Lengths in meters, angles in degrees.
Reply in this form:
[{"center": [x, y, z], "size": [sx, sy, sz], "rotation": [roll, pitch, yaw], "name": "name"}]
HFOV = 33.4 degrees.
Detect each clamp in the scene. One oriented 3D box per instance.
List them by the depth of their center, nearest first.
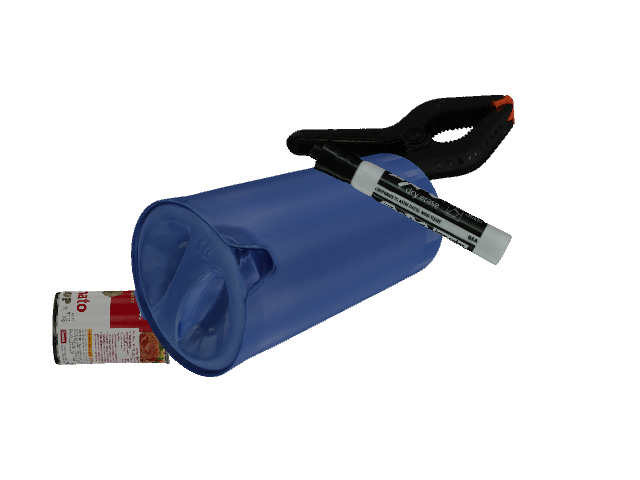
[{"center": [0.088, -0.075, 0.977], "size": [0.210, 0.164, 0.036], "rotation": [-19, -43, -4], "name": "clamp"}]

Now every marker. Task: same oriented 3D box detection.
[{"center": [0.049, -0.023, 0.594], "size": [0.121, 0.020, 0.020], "rotation": [28, 3, 6], "name": "marker"}]

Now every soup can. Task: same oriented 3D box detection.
[{"center": [-0.189, 0.080, 0.973], "size": [0.102, 0.068, 0.068], "rotation": [0, 0, -7], "name": "soup can"}]

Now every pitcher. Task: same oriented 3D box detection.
[{"center": [-0.024, 0.008, 0.849], "size": [0.242, 0.145, 0.149], "rotation": [-19, 43, -41], "name": "pitcher"}]
